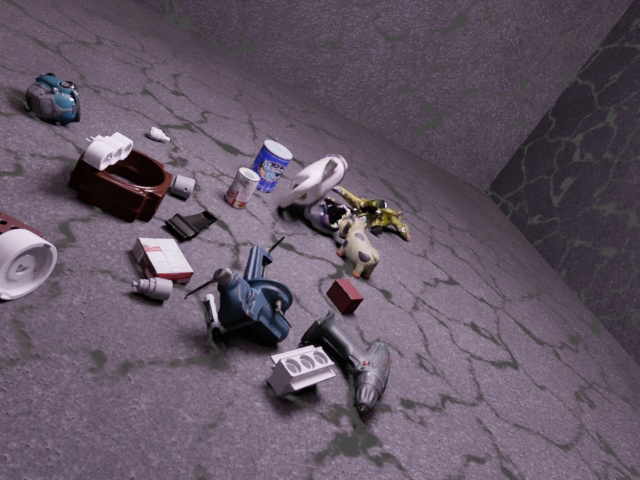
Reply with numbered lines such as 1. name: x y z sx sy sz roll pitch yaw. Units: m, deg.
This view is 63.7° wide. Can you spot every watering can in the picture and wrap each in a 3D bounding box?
1. watering can: 0.005 -0.194 1.581 0.228 0.342 0.104 -39 95 -40

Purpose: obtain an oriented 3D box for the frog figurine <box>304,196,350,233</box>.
1. frog figurine: 0.005 -0.085 1.691 0.137 0.123 0.159 5 -1 -33

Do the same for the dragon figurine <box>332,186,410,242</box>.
1. dragon figurine: 0.188 -0.118 1.985 0.410 0.122 0.244 34 6 -2
